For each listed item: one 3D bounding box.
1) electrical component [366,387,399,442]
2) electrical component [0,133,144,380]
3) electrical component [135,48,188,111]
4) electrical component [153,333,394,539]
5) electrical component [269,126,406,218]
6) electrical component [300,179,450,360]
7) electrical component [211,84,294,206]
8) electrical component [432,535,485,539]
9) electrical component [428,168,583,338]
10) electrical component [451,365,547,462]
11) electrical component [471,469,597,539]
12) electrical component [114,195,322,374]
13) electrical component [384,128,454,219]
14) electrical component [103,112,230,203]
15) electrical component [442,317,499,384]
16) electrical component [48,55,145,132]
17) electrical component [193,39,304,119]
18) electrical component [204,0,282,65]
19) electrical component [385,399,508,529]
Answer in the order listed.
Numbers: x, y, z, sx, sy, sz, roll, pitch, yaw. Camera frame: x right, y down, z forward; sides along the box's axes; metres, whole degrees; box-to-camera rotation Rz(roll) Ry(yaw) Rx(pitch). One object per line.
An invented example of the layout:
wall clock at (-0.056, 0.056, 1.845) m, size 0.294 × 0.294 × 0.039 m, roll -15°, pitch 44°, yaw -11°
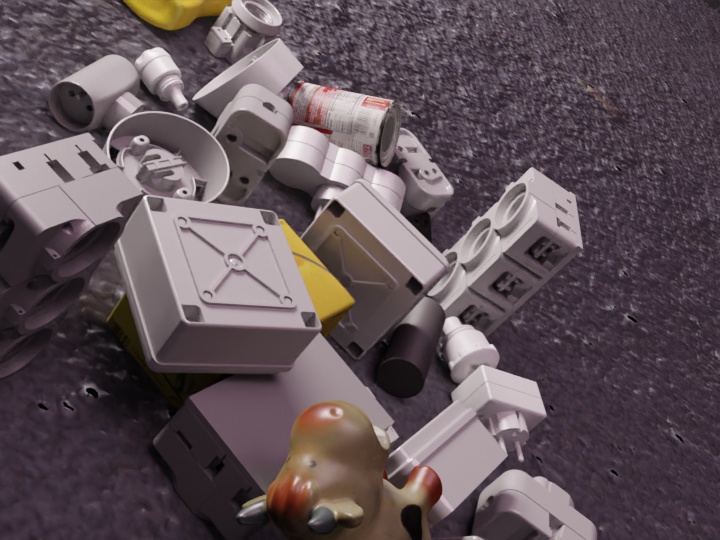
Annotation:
electrical component at (0.003, 0.120, 0.832) m, size 0.046 × 0.040 × 0.040 m, roll 53°, pitch 34°, yaw 9°
electrical component at (-0.206, -0.002, 0.654) m, size 0.061 × 0.150 × 0.089 m, roll 46°, pitch 33°, yaw 8°
electrical component at (-0.179, -0.173, 0.991) m, size 0.035 × 0.035 × 0.061 m, roll -17°, pitch 66°, yaw -53°
electrical component at (-0.059, 0.115, 0.751) m, size 0.089 × 0.061 × 0.150 m, roll 49°, pitch 33°, yaw 12°
electrical component at (-0.024, -0.072, 1.020) m, size 0.138 × 0.052 × 0.073 m, roll 27°, pitch 61°, yaw -22°
electrical component at (0.000, 0.000, 0.906) m, size 0.109 × 0.108 × 0.056 m, roll 45°, pitch 35°, yaw 5°
electrical component at (-0.102, -0.112, 0.943) m, size 0.054 × 0.095 × 0.059 m, roll 31°, pitch 34°, yaw -16°
electrical component at (0.071, 0.232, 0.755) m, size 0.047 × 0.066 × 0.076 m, roll 29°, pitch 64°, yaw -19°
electrical component at (0.134, -0.014, 1.022) m, size 0.062 × 0.150 × 0.089 m, roll 31°, pitch 34°, yaw -17°
electrical component at (0.125, 0.133, 0.936) m, size 0.066 × 0.047 × 0.076 m, roll 20°, pitch 40°, yaw -29°
electrical component at (0.140, 0.207, 0.857) m, size 0.095 × 0.053 × 0.059 m, roll 37°, pitch 33°, yaw -7°
electrical component at (-0.096, 0.011, 0.716) m, size 0.109 × 0.056 × 0.108 m, roll 5°, pitch 48°, yaw -39°
electrical component at (0.042, -0.092, 1.102) m, size 0.054 × 0.059 × 0.095 m, roll -6°, pitch 55°, yaw -49°
electrical component at (-0.162, -0.077, 0.867) m, size 0.099 × 0.064 × 0.099 m, roll 27°, pitch 35°, yaw -21°
electrical component at (0.095, 0.070, 0.982) m, size 0.048 × 0.048 × 0.062 m, roll 12°, pitch 36°, yaw -38°
electrical component at (-0.210, -0.138, 0.909) m, size 0.079 × 0.044 × 0.077 m, roll 39°, pitch 33°, yaw -3°
electrical component at (-0.103, -0.177, 1.020) m, size 0.064 × 0.099 × 0.099 m, roll 43°, pitch 32°, yaw -9°
electrical component at (-0.118, -0.252, 1.126) m, size 0.078 × 0.057 × 0.058 m, roll -15°, pitch 62°, yaw -53°
electrical component at (0.049, 0.153, 0.805) m, size 0.057 × 0.078 × 0.113 m, roll 51°, pitch 33°, yaw 9°
